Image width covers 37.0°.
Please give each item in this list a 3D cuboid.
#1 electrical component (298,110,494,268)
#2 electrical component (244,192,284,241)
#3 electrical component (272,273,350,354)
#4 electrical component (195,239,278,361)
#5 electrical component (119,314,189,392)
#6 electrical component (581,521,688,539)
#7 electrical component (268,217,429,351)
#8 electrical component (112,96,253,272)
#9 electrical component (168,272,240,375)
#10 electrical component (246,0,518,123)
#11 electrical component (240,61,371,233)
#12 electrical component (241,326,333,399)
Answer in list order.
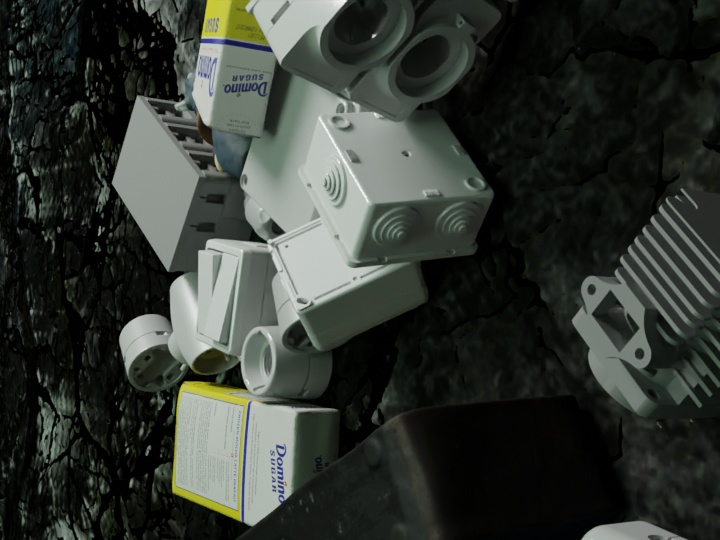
[{"bbox_3d":[0.022,-0.052,0.644,0.099,0.100,0.048,62,146,37],"label":"electrical component"},{"bbox_3d":[-0.073,-0.047,0.830,0.061,0.035,0.035,46,123,49],"label":"electrical component"},{"bbox_3d":[-0.033,0.024,0.750,0.055,0.055,0.047,-49,46,40],"label":"electrical component"},{"bbox_3d":[-0.090,0.027,0.823,0.062,0.061,0.096,16,99,54],"label":"electrical component"},{"bbox_3d":[-0.185,0.073,0.959,0.047,0.055,0.055,56,130,46],"label":"electrical component"},{"bbox_3d":[0.130,0.170,0.507,0.059,0.054,0.095,14,99,54],"label":"electrical component"},{"bbox_3d":[0.000,0.000,0.685,0.061,0.096,0.061,68,176,-54],"label":"electrical component"},{"bbox_3d":[-0.148,-0.073,0.914,0.150,0.062,0.089,49,125,45],"label":"electrical component"},{"bbox_3d":[-0.135,0.054,0.898,0.079,0.044,0.077,-52,48,38],"label":"electrical component"},{"bbox_3d":[0.042,-0.173,0.583,0.186,0.105,0.060,-45,52,24],"label":"electrical component"},{"bbox_3d":[-0.025,-0.081,0.747,0.109,0.056,0.108,44,121,47],"label":"electrical component"},{"bbox_3d":[-0.054,0.066,0.781,0.055,0.047,0.055,-8,80,54],"label":"electrical component"}]
